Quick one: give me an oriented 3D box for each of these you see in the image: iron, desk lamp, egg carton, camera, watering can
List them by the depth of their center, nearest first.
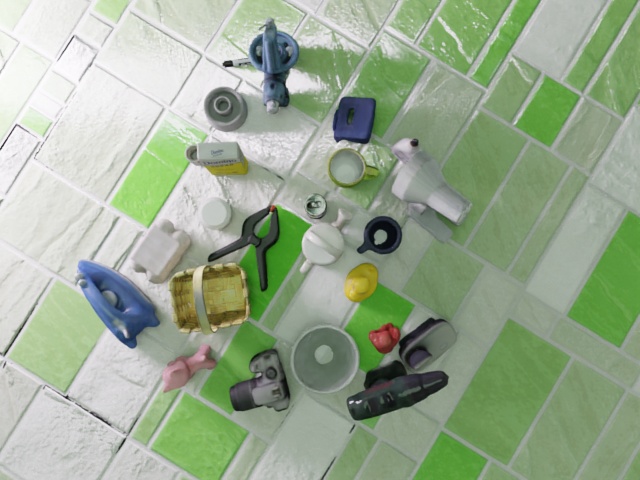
[{"bbox_3d":[0.265,-0.099,1.334,0.203,0.213,0.118,40,88,2],"label":"desk lamp"},{"bbox_3d":[0.010,0.004,1.338,0.101,0.194,0.173,15,87,1],"label":"watering can"},{"bbox_3d":[-0.508,0.140,1.356,0.118,0.141,0.258,-44,88,-2],"label":"iron"},{"bbox_3d":[-0.149,0.349,1.369,0.137,0.101,0.143,-16,88,-1],"label":"camera"},{"bbox_3d":[-0.391,0.027,1.397,0.107,0.069,0.150,33,88,1],"label":"egg carton"}]

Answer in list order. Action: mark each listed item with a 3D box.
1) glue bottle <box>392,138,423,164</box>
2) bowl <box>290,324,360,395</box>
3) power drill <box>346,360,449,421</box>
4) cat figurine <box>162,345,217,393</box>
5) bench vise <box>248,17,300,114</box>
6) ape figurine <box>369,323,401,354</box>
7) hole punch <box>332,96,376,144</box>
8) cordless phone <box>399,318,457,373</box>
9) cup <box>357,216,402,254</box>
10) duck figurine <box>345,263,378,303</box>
[{"bbox_3d":[0.215,-0.216,1.359,0.078,0.173,0.037,42,88,2],"label":"glue bottle"},{"bbox_3d":[0.011,0.284,1.386,0.167,0.074,0.167,0,87,0],"label":"bowl"},{"bbox_3d":[0.170,0.339,1.317,0.229,0.208,0.076,-23,87,-1],"label":"power drill"},{"bbox_3d":[-0.318,0.308,1.361,0.128,0.117,0.067,-28,88,-1],"label":"cat figurine"},{"bbox_3d":[-0.099,-0.413,1.343,0.121,0.219,0.207,-17,88,-1],"label":"bench vise"},{"bbox_3d":[0.156,0.239,1.380,0.078,0.092,0.076,10,87,0],"label":"ape figurine"},{"bbox_3d":[0.083,-0.294,1.403,0.101,0.091,0.109,10,87,0],"label":"hole punch"},{"bbox_3d":[0.260,0.253,1.333,0.147,0.185,0.094,-41,88,-2],"label":"cordless phone"},{"bbox_3d":[0.138,-0.002,1.388,0.118,0.095,0.092,-35,88,-2],"label":"cup"},{"bbox_3d":[0.102,0.104,1.388,0.077,0.086,0.104,33,88,1],"label":"duck figurine"}]
